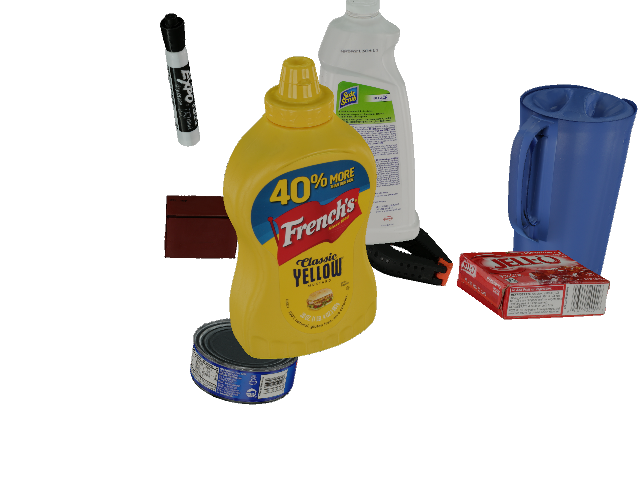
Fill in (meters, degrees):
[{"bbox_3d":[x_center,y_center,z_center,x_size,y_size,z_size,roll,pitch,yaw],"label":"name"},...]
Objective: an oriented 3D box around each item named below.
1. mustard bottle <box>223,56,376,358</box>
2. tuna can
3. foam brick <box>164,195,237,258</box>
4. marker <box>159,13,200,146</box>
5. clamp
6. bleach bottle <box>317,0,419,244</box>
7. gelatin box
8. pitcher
[{"bbox_3d":[-0.012,-0.021,0.661,0.096,0.192,0.058,-13,33,-19],"label":"mustard bottle"},{"bbox_3d":[-0.061,0.096,0.855,0.086,0.034,0.086,8,21,-3],"label":"tuna can"},{"bbox_3d":[-0.129,-0.015,1.151,0.078,0.051,0.053,1,26,-8],"label":"foam brick"},{"bbox_3d":[-0.112,-0.128,0.856,0.020,0.121,0.020,-1,44,1],"label":"marker"},{"bbox_3d":[0.056,-0.004,1.265,0.210,0.036,0.164,34,40,24],"label":"clamp"},{"bbox_3d":[0.049,-0.118,1.034,0.102,0.251,0.068,-5,31,-6],"label":"bleach bottle"},{"bbox_3d":[0.157,0.031,0.796,0.089,0.030,0.073,-1,18,-19],"label":"gelatin box"},{"bbox_3d":[0.288,-0.055,1.280,0.149,0.243,0.145,2,26,1],"label":"pitcher"}]
